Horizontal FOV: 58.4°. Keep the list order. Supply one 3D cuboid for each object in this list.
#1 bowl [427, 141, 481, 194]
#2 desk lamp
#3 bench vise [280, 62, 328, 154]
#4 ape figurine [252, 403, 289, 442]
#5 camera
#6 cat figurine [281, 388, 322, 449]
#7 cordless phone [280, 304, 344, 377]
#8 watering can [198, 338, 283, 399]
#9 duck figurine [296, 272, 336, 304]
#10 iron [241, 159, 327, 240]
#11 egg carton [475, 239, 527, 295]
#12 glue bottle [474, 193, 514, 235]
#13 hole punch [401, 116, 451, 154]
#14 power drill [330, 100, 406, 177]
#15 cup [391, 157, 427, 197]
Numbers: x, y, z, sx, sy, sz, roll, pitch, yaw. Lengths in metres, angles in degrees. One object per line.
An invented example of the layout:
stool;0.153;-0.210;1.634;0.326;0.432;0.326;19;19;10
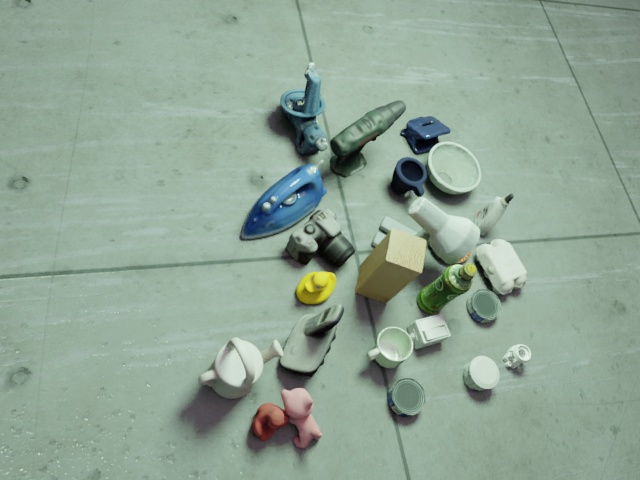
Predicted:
bowl;0.372;-0.195;1.646;0.168;0.074;0.167;8;63;-15
desk lamp;0.266;-0.014;1.442;0.203;0.213;0.118;29;59;-3
bench vise;-0.017;-0.346;1.508;0.122;0.219;0.207;-36;80;-29
ape figurine;-0.100;0.376;1.199;0.078;0.092;0.076;2;64;-17
camera;0.013;0.005;1.414;0.137;0.100;0.143;46;60;7
cat figurine;-0.036;0.368;1.210;0.067;0.117;0.127;-27;75;-27
cordless phone;-0.010;0.215;1.254;0.094;0.185;0.148;26;60;-4
watering can;-0.162;0.254;1.180;0.101;0.194;0.173;45;60;7
duck figurine;-0.002;0.103;1.370;0.105;0.086;0.077;-25;75;-27
iron;-0.087;-0.104;1.411;0.118;0.141;0.259;45;60;7
egg carton;0.490;0.072;1.557;0.107;0.069;0.150;-19;72;-25
glue bottle;0.479;-0.082;1.569;0.037;0.173;0.078;17;61;-9
hole punch;0.309;-0.321;1.678;0.109;0.091;0.101;-20;72;-25
power drill;0.111;-0.265;1.517;0.230;0.208;0.075;-34;79;-29
cup;0.241;-0.156;1.572;0.092;0.095;0.117;-17;71;-25
